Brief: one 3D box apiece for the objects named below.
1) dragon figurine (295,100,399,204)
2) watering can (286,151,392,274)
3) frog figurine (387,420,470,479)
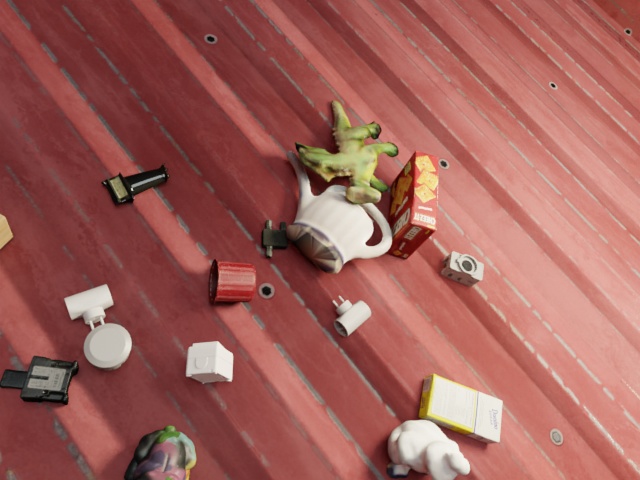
[{"bbox_3d":[0.049,-0.227,1.285,0.244,0.119,0.418,-6,48,-37],"label":"dragon figurine"},{"bbox_3d":[0.004,-0.061,1.214,0.228,0.349,0.101,-45,-14,-35],"label":"watering can"},{"bbox_3d":[0.210,0.405,0.994,0.137,0.125,0.156,18,-33,-11],"label":"frog figurine"}]
